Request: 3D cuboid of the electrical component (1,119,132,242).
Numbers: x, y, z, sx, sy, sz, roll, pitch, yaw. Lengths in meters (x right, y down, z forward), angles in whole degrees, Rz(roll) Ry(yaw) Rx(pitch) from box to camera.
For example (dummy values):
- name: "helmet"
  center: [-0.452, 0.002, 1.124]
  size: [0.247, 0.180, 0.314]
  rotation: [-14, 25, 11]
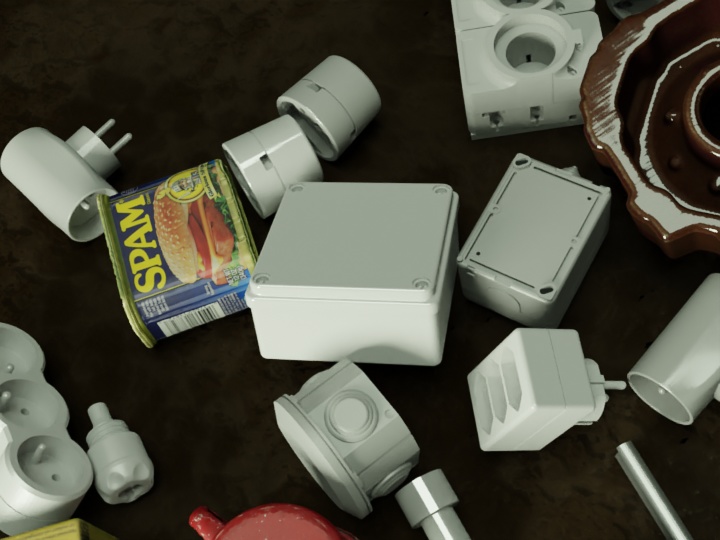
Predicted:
- name: "electrical component"
  center: [-0.190, -0.071, 0.731]
  size: [0.077, 0.043, 0.079]
  rotation: [39, 77, 24]

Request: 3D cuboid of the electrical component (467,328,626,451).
- name: "electrical component"
  center: [0.110, 0.067, 0.599]
  size: [0.077, 0.065, 0.047]
  rotation: [3, 61, -21]

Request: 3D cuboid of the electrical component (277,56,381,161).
- name: "electrical component"
  center: [-0.019, -0.108, 0.711]
  size: [0.055, 0.055, 0.047]
  rotation: [36, 72, 24]

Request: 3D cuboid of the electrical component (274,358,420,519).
- name: "electrical component"
  center: [-0.007, 0.093, 0.596]
  size: [0.051, 0.080, 0.080]
  rotation: [-36, 63, -13]

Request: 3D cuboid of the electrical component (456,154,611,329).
- name: "electrical component"
  center: [0.107, -0.018, 0.639]
  size: [0.062, 0.061, 0.096]
  rotation: [24, 71, 21]

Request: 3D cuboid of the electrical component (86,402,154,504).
- name: "electrical component"
  center: [-0.147, 0.106, 0.641]
  size: [0.035, 0.035, 0.061]
  rotation: [-29, 60, -4]

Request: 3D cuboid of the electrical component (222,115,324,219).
- name: "electrical component"
  center: [-0.056, -0.068, 0.699]
  size: [0.047, 0.055, 0.055]
  rotation: [-30, 63, -9]

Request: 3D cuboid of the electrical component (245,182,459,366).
- name: "electrical component"
  center: [0.000, 0.000, 0.633]
  size: [0.109, 0.056, 0.108]
  rotation: [2, 39, 12]

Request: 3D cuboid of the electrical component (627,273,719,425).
- name: "electrical component"
  center: [0.204, 0.054, 0.595]
  size: [0.079, 0.043, 0.077]
  rotation: [37, 76, 24]

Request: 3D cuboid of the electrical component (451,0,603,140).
- name: "electrical component"
  center: [0.107, -0.171, 0.713]
  size: [0.089, 0.061, 0.150]
  rotation: [-8, 63, 7]

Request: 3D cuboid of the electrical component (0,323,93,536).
- name: "electrical component"
  center: [-0.213, 0.105, 0.645]
  size: [0.073, 0.052, 0.138]
  rotation: [-55, 52, 27]

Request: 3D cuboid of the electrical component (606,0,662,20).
- name: "electrical component"
  center: [0.196, -0.195, 0.713]
  size: [0.055, 0.055, 0.047]
  rotation: [16, 65, 18]
